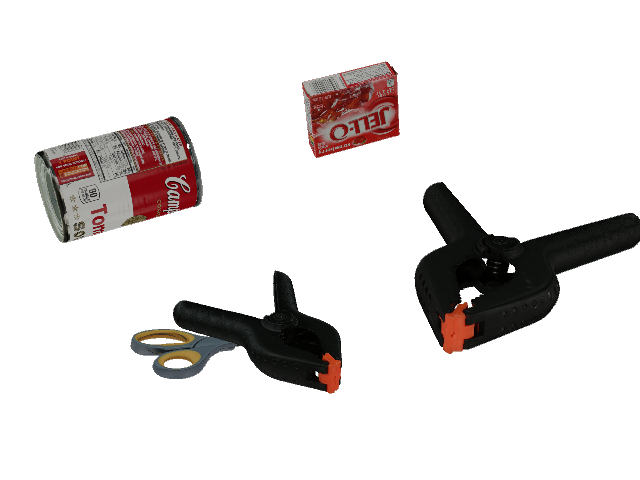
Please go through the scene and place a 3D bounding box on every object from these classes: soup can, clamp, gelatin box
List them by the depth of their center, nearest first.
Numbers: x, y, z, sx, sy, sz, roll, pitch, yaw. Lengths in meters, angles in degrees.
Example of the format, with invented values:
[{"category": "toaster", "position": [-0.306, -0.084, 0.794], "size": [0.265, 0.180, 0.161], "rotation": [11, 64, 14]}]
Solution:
[{"category": "clamp", "position": [0.114, 0.013, 0.736], "size": [0.165, 0.036, 0.209], "rotation": [13, 30, 28]}, {"category": "soup can", "position": [-0.144, -0.044, 0.758], "size": [0.102, 0.068, 0.069], "rotation": [-17, 6, -21]}, {"category": "clamp", "position": [-0.032, 0.075, 0.924], "size": [0.172, 0.039, 0.120], "rotation": [28, 42, 36]}, {"category": "gelatin box", "position": [0.031, -0.125, 1.022], "size": [0.089, 0.073, 0.030], "rotation": [-15, 44, -9]}]

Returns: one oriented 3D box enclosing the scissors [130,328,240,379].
[{"category": "scissors", "position": [-0.108, 0.124, 1.186], "size": [0.201, 0.016, 0.096], "rotation": [3, 26, -16]}]
